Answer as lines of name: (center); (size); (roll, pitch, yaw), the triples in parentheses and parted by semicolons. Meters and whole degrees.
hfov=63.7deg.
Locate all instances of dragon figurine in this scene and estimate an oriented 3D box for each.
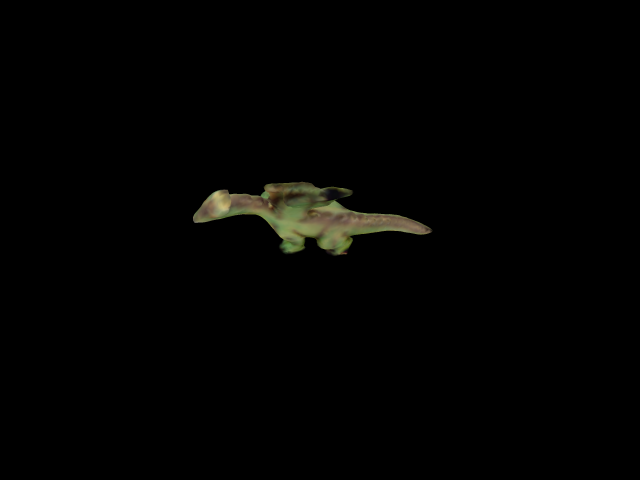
dragon figurine: (0.003, -0.043, 0.850); (0.410, 0.123, 0.241); (0, -7, 0)
